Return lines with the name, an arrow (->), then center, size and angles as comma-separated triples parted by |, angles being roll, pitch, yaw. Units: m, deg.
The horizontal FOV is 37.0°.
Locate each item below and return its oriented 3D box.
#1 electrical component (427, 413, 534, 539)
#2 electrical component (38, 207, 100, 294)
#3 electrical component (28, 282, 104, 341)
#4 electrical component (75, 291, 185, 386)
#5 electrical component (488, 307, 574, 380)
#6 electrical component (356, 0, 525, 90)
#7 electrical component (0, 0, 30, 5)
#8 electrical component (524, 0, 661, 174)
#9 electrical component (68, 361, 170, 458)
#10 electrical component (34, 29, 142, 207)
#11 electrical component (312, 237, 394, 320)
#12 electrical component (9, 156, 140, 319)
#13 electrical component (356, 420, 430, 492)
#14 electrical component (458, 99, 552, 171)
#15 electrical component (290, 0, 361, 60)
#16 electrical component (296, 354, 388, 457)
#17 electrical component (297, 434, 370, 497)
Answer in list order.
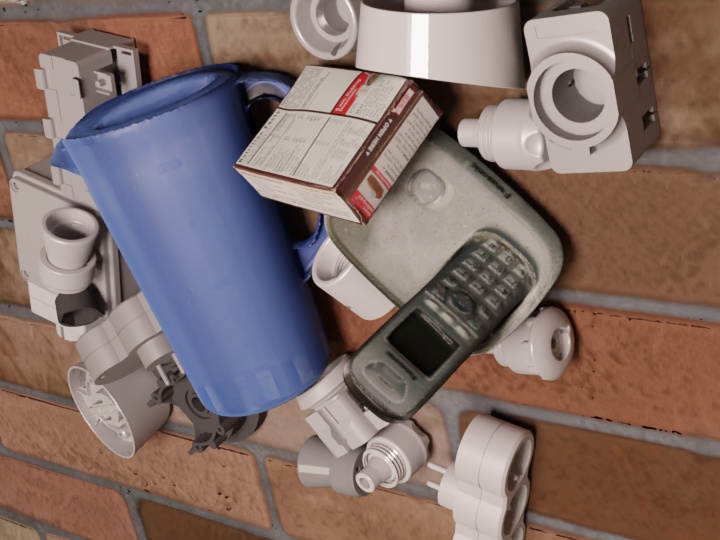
electrical component -> 0.083, 0.165, 0.802 | 0.074, 0.052, 0.138 | 18, 127, 27
electrical component -> -0.230, -0.015, 0.847 | 0.045, 0.045, 0.055 | 32, 131, 17
electrical component -> -0.260, 0.039, 0.982 | 0.066, 0.047, 0.076 | 22, 129, 23
electrical component -> -0.168, 0.059, 0.889 | 0.138, 0.052, 0.073 | -36, 76, 23
electrical component -> 0.108, 0.048, 0.719 | 0.062, 0.048, 0.048 | -1, 116, 45
electrical component -> 0.047, -0.130, 0.620 | 0.099, 0.099, 0.064 | 13, 118, 30
electrical component -> -0.254, -0.241, 0.771 | 0.048, 0.099, 0.099 | -5, 114, 24
electrical component -> 0.129, -0.103, 0.601 | 0.050, 0.056, 0.089 | 1, 117, 36
electrical component -> -0.227, 0.122, 0.996 | 0.099, 0.064, 0.099 | 18, 126, 27
electrical component -> -0.206, -0.116, 0.835 | 0.079, 0.063, 0.121 | 18, 126, 27
electrical component -> 0.000, 0.000, 0.749 | 0.047, 0.055, 0.055 | 33, 143, -32
electrical component -> -0.237, -0.029, 0.916 | 0.109, 0.056, 0.108 | 23, 128, 24
electrical component -> 0.022, 0.146, 0.827 | 0.043, 0.062, 0.043 | 24, 131, 30
electrical component -> 0.090, -0.082, 0.652 | 0.062, 0.043, 0.043 | 7, 120, 35
electrical component -> -0.011, -0.162, 0.674 | 0.055, 0.047, 0.055 | 18, 126, 27
electrical component -> -0.012, 0.102, 0.831 | 0.057, 0.058, 0.078 | 50, 134, -4
electrical component -> -0.017, 0.160, 0.878 | 0.055, 0.045, 0.045 | 3, 118, 35
